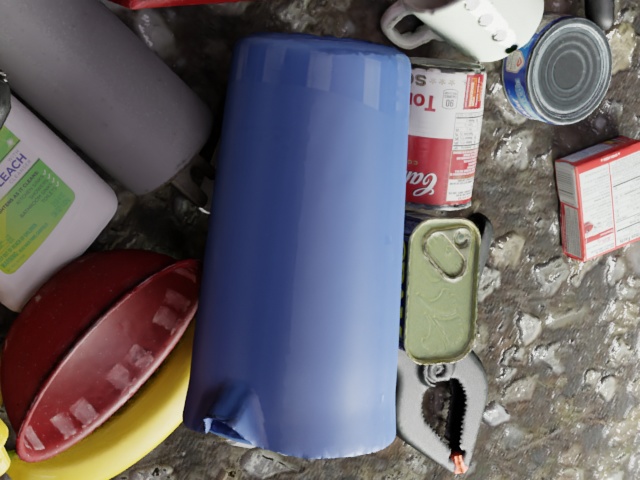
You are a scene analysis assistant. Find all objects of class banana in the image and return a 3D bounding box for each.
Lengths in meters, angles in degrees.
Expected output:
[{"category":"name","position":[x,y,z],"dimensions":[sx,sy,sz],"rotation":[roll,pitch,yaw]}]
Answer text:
[{"category":"banana","position":[-0.136,0.122,0.745],"dimensions":[0.197,0.037,0.069],"rotation":[-32,117,-16]}]

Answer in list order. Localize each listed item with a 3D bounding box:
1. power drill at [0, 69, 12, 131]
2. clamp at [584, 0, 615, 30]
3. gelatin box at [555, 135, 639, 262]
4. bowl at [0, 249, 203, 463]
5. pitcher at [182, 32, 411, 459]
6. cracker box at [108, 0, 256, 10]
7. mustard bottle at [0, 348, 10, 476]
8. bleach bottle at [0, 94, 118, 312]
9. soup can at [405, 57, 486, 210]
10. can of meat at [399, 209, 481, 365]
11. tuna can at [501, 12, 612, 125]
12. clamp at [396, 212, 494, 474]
[{"category":"power drill","position":[-0.276,-0.045,0.549],"dimensions":[0.187,0.057,0.184],"rotation":[29,93,-17]},{"category":"clamp","position":[0.229,-0.261,0.813],"dimensions":[0.120,0.039,0.171],"rotation":[-36,118,-15]},{"category":"gelatin box","position":[0.236,-0.034,0.894],"dimensions":[0.073,0.030,0.089],"rotation":[-20,114,-22]},{"category":"bowl","position":[-0.144,0.059,0.662],"dimensions":[0.055,0.162,0.162],"rotation":[39,84,12]},{"category":"pitcher","position":[-0.004,0.001,0.659],"dimensions":[0.144,0.149,0.243],"rotation":[4,96,-15]},{"category":"cracker box","position":[-0.045,-0.246,0.611],"dimensions":[0.164,0.072,0.214],"rotation":[-9,112,-25]},{"category":"mustard bottle","position":[-0.251,0.077,0.659],"dimensions":[0.096,0.058,0.191],"rotation":[-34,118,-12]},{"category":"bleach bottle","position":[-0.240,-0.070,0.618],"dimensions":[0.102,0.068,0.250],"rotation":[-48,118,-3]},{"category":"soup can","position":[0.082,-0.078,0.778],"dimensions":[0.068,0.069,0.102],"rotation":[-3,107,-27]},{"category":"can of meat","position":[0.067,0.029,0.764],"dimensions":[0.057,0.084,0.102],"rotation":[-2,99,-24]},{"category":"tuna can","position":[0.186,-0.134,0.834],"dimensions":[0.086,0.034,0.086],"rotation":[-8,109,-25]},{"category":"clamp","position":[0.093,0.089,0.854],"dimensions":[0.164,0.036,0.210],"rotation":[-29,113,-16]}]
